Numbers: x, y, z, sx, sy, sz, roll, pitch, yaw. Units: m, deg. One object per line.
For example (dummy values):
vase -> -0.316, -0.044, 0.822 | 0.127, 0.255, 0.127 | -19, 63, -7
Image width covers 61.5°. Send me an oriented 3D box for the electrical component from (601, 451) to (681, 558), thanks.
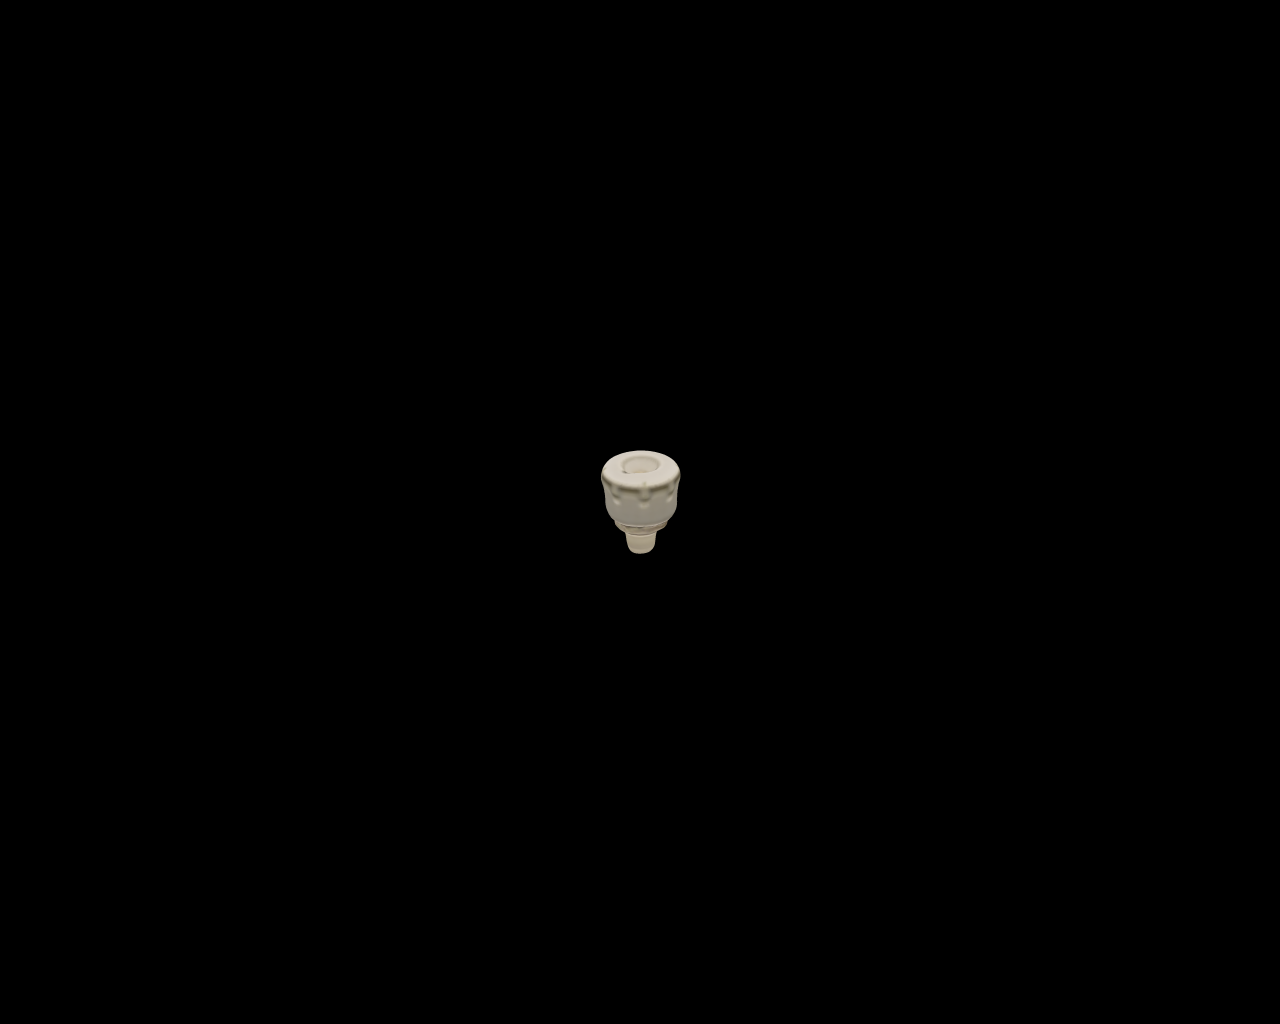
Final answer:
electrical component -> 0.001, -0.003, 0.650 | 0.048, 0.062, 0.048 | 0, 29, 0
